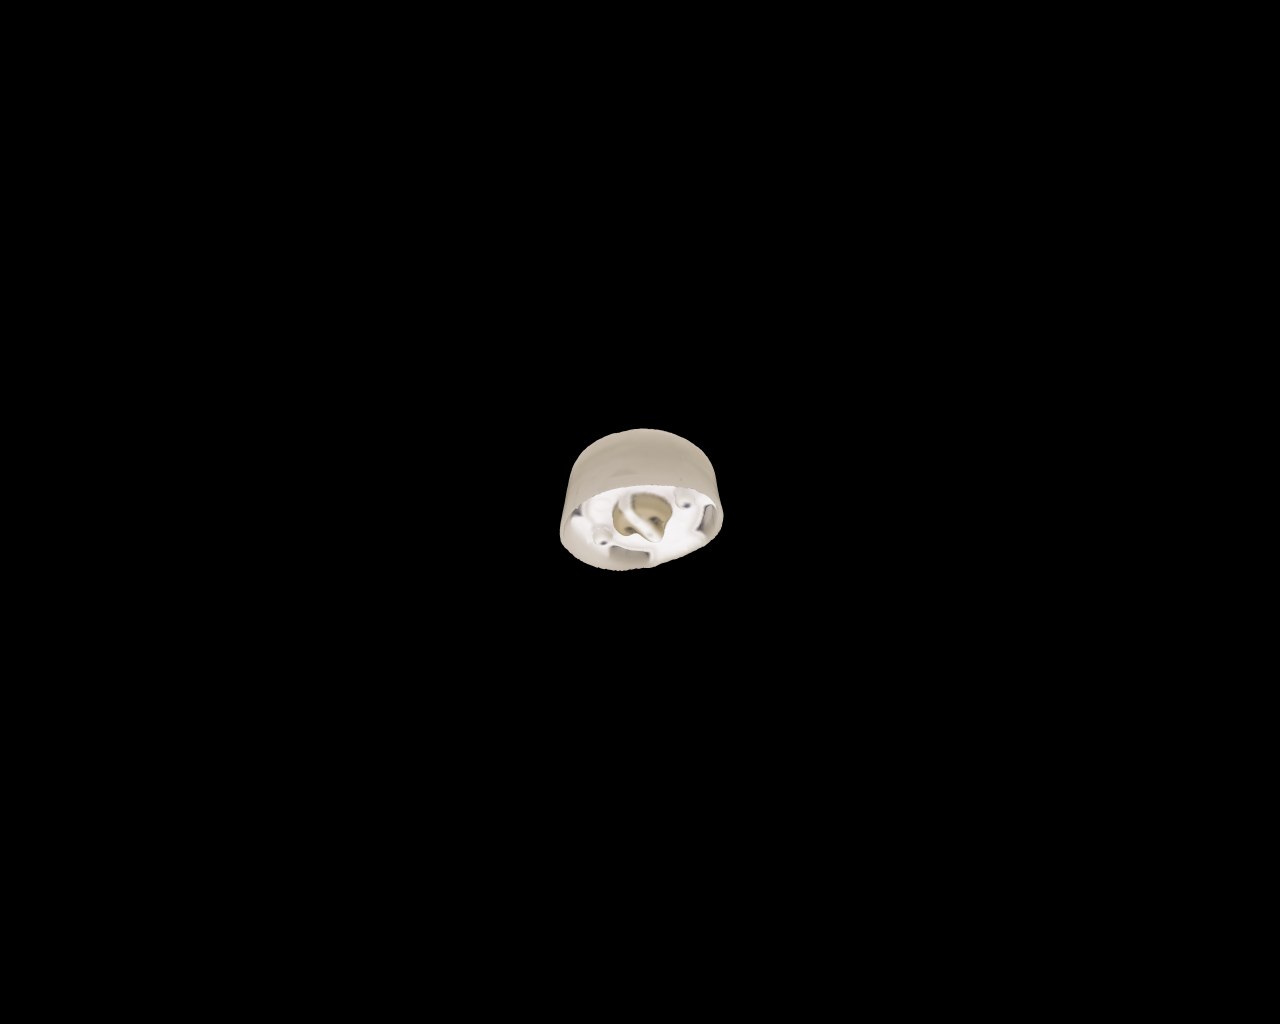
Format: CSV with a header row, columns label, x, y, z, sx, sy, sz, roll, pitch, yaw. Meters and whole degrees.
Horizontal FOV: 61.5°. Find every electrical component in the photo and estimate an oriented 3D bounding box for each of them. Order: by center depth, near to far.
label,x,y,z,sx,sy,sz,roll,pitch,yaw
electrical component,0.001,-0.003,0.650,0.099,0.064,0.099,0,-43,0
